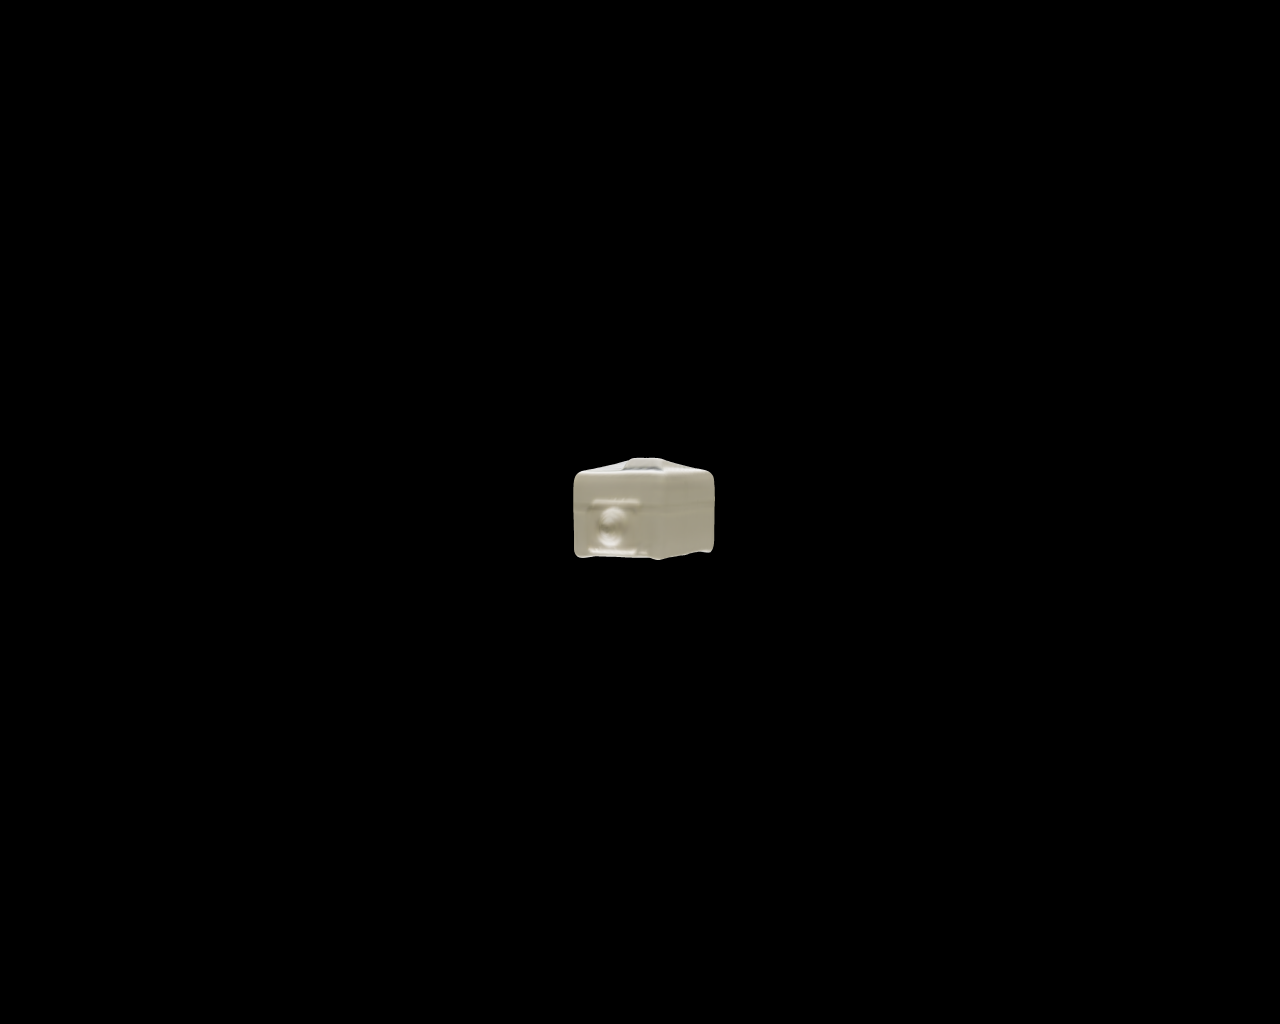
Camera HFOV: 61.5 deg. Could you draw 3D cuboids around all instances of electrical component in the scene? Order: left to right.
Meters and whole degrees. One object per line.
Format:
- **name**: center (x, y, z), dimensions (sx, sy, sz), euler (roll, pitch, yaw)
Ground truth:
- **electrical component**: center (0.001, -0.003, 0.650), dimensions (0.062, 0.061, 0.096), euler (1, 3, 28)
